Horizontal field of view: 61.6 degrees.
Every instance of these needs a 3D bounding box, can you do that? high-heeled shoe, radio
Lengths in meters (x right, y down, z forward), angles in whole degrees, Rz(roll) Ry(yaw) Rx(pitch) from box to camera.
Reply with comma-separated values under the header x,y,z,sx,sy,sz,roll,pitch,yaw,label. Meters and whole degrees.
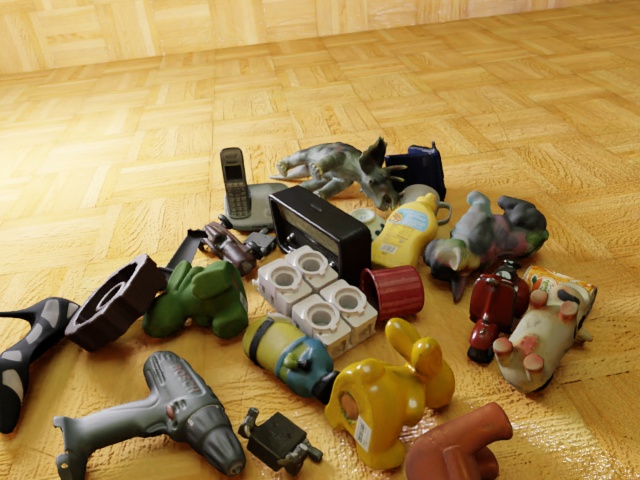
x,y,z,sx,sy,sz,roll,pitch,yaw,label
-0.438,0.190,0.852,0.145,0.086,0.249,9,40,-38,high-heeled shoe
-0.002,-0.003,0.997,0.073,0.130,0.230,-25,38,-26,radio

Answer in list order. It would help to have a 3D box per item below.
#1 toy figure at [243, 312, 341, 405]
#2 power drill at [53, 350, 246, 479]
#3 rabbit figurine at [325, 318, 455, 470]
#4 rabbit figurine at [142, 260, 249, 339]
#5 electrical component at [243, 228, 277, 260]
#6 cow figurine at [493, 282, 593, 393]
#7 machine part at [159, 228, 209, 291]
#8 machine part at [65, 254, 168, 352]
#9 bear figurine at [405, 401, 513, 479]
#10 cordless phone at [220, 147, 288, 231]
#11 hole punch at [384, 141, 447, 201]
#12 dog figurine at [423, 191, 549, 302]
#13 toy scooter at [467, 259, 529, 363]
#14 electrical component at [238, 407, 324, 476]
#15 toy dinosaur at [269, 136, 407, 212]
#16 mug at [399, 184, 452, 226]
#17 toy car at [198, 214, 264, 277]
x,y,z,sx,sy,sz,roll,pitch,yaw,label
-0.043,0.171,0.786,0.089,0.082,0.180,-24,40,-29,toy figure
-0.228,0.248,0.696,0.207,0.085,0.232,-24,39,-18,power drill
0.106,0.186,0.702,0.173,0.162,0.122,-4,16,-30,rabbit figurine
-0.219,0.095,0.901,0.170,0.121,0.159,-22,30,2,rabbit figurine
-0.120,0.007,1.098,0.063,0.021,0.094,11,37,23,electrical component
0.329,0.135,0.768,0.086,0.127,0.195,24,58,38,cow figurine
-0.261,0.039,1.021,0.084,0.039,0.139,12,65,32,machine part
-0.335,0.104,0.888,0.179,0.056,0.179,-33,24,16,machine part
0.171,0.284,0.548,0.132,0.120,0.196,-12,35,-16,bear figurine
-0.136,-0.114,1.140,0.147,0.184,0.089,-5,29,2,cordless phone
0.210,-0.145,1.191,0.092,0.142,0.116,-21,22,-24,hole punch
0.293,0.018,0.952,0.192,0.108,0.219,14,42,23,dog figurine
0.271,0.088,0.816,0.075,0.135,0.184,14,37,30,toy scooter
-0.053,0.251,0.674,0.102,0.045,0.078,33,32,28,electrical component
0.029,-0.167,1.218,0.192,0.131,0.405,-27,28,-20,toy dinosaur
0.209,-0.047,1.090,0.110,0.080,0.107,10,49,13,mug
-0.189,0.009,1.062,0.089,0.053,0.202,-40,44,-10,toy car
